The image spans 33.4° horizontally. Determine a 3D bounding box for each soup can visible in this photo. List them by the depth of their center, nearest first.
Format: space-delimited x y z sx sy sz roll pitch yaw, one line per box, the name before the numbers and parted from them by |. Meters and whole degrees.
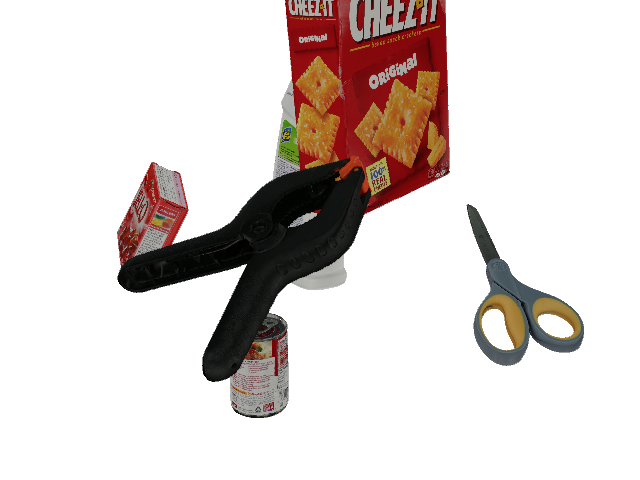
soup can | -0.070 0.141 1.213 0.068 0.102 0.068 0 23 0

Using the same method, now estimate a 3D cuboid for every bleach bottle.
bleach bottle | -0.008 -0.079 1.174 0.067 0.251 0.103 -9 24 -39

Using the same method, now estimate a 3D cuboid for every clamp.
clamp | -0.033 0.012 0.660 0.171 0.120 0.039 -33 -38 -7

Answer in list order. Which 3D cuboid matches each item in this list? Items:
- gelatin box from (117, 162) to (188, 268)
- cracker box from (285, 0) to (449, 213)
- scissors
gelatin box | -0.142 -0.016 0.891 0.030 0.073 0.089 22 18 -22
cracker box | 0.051 -0.145 0.998 0.072 0.214 0.163 13 26 39
scissors | 0.170 0.033 0.901 0.096 0.016 0.201 6 38 5
